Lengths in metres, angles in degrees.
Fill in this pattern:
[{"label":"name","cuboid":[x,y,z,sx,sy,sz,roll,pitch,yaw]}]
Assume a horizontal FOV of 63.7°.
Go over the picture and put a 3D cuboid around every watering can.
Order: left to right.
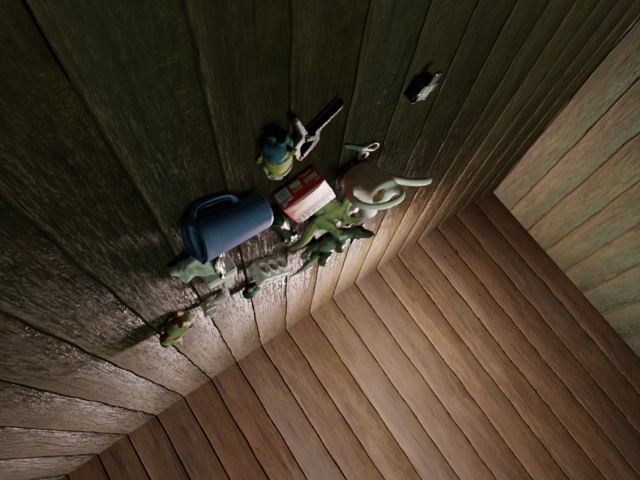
[{"label":"watering can","cuboid":[0.210,-0.199,1.778,0.351,0.227,0.101,-25,142,-36]}]

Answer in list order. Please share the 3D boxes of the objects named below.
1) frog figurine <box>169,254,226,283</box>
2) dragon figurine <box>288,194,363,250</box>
[{"label":"frog figurine","cuboid":[-0.376,0.071,1.578,0.159,0.123,0.136,0,172,3]},{"label":"dragon figurine","cuboid":[0.006,-0.097,1.917,0.408,0.124,0.239,-33,147,10]}]
